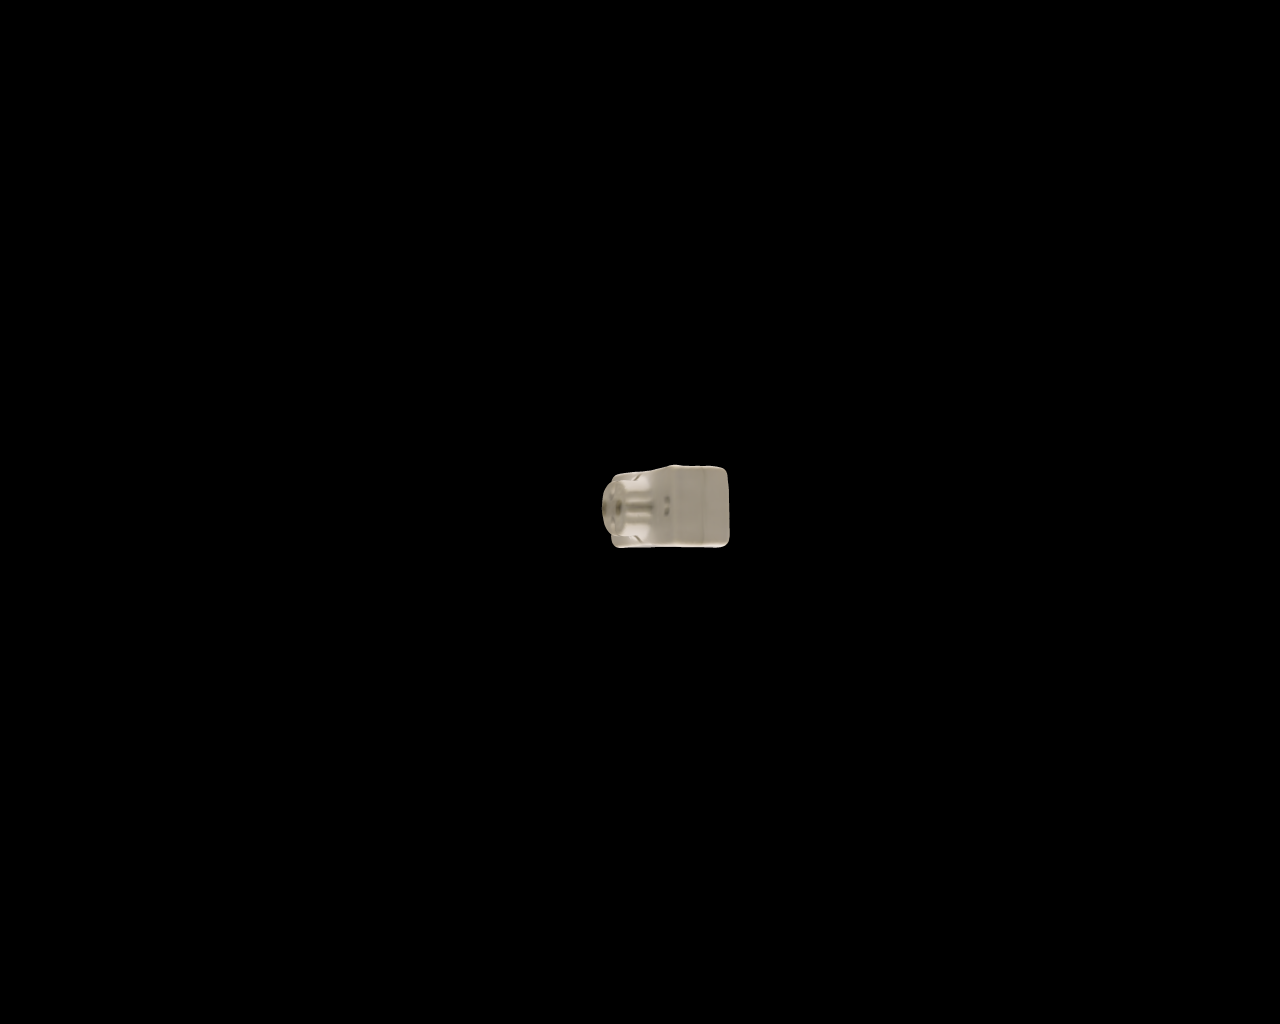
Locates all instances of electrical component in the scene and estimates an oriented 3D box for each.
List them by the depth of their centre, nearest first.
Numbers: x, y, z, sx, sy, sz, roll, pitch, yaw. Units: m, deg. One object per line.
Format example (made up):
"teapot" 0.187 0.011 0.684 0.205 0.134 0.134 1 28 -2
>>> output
"electrical component" 0.001 -0.003 0.650 0.076 0.047 0.083 1 -2 -28
